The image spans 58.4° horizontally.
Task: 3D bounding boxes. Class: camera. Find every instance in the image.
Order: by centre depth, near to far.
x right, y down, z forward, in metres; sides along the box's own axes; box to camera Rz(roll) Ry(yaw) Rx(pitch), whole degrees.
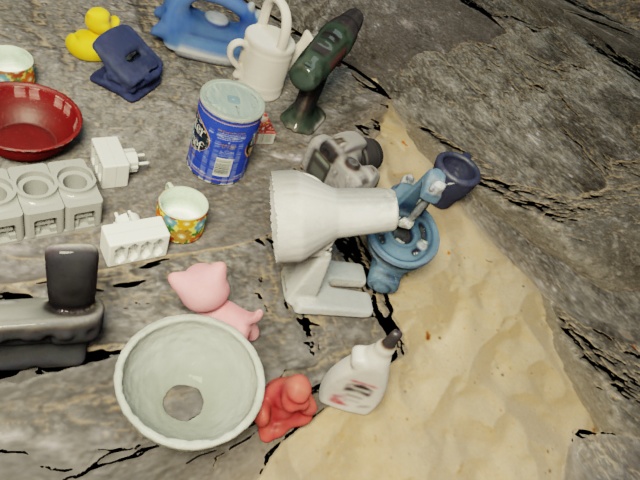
[{"bbox_3d":[0.063,-0.139,1.031,0.137,0.100,0.143,-22,62,-38],"label":"camera"}]

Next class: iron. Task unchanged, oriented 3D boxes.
[{"bbox_3d":[-0.202,-0.444,1.158,0.259,0.141,0.118,7,47,-19],"label":"iron"}]

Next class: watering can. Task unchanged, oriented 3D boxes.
[{"bbox_3d":[-0.093,-0.378,1.111,0.100,0.194,0.173,41,46,15],"label":"watering can"}]

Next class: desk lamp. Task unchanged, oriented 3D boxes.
[{"bbox_3d":[0.007,0.003,0.794,0.204,0.213,0.118,6,48,-20],"label":"desk lamp"}]

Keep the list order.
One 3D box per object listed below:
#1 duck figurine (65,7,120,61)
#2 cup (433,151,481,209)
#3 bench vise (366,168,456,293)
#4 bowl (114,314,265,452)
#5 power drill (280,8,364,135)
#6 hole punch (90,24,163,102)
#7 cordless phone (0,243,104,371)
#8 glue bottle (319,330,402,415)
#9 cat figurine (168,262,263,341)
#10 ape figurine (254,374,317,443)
[{"bbox_3d":[-0.410,-0.381,1.044,0.077,0.086,0.105,45,47,18],"label":"duck figurine"},{"bbox_3d":[0.250,-0.114,1.099,0.091,0.095,0.118,33,45,6],"label":"cup"},{"bbox_3d":[0.130,-0.051,0.895,0.122,0.219,0.207,8,47,-18],"label":"bench vise"},{"bbox_3d":[-0.152,0.174,0.663,0.168,0.074,0.167,13,46,-14],"label":"bowl"},{"bbox_3d":[-0.001,-0.314,1.085,0.075,0.208,0.230,29,44,3],"label":"power drill"},{"bbox_3d":[-0.337,-0.316,1.014,0.101,0.091,0.109,28,44,1],"label":"hole punch"},{"bbox_3d":[-0.309,0.058,0.618,0.148,0.185,0.094,-4,52,-27],"label":"cordless phone"},{"bbox_3d":[0.059,0.158,0.704,0.078,0.173,0.037,16,45,-11],"label":"glue bottle"},{"bbox_3d":[-0.130,0.079,0.729,0.128,0.117,0.067,29,44,3],"label":"cat figurine"},{"bbox_3d":[-0.038,0.192,0.686,0.078,0.092,0.076,16,45,-10],"label":"ape figurine"}]
